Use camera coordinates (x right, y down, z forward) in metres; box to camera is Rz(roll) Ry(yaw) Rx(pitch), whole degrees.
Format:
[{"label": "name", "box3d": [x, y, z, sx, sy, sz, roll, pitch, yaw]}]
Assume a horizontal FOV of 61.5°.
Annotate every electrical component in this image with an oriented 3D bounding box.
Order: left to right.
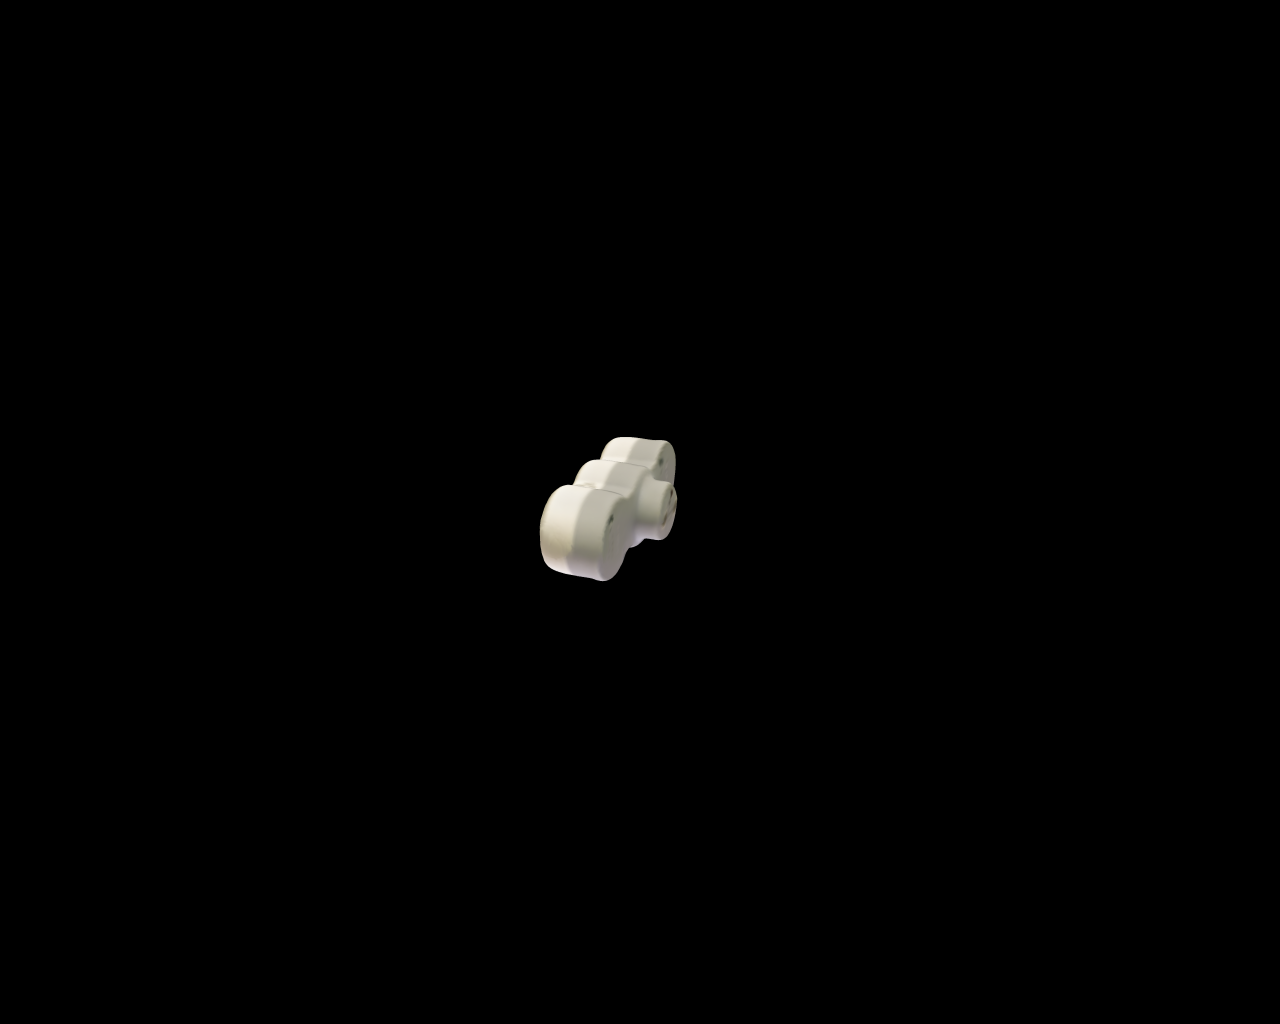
[{"label": "electrical component", "box3d": [0.001, -0.003, 0.650, 0.074, 0.052, 0.138, 8, 26, 18]}]
